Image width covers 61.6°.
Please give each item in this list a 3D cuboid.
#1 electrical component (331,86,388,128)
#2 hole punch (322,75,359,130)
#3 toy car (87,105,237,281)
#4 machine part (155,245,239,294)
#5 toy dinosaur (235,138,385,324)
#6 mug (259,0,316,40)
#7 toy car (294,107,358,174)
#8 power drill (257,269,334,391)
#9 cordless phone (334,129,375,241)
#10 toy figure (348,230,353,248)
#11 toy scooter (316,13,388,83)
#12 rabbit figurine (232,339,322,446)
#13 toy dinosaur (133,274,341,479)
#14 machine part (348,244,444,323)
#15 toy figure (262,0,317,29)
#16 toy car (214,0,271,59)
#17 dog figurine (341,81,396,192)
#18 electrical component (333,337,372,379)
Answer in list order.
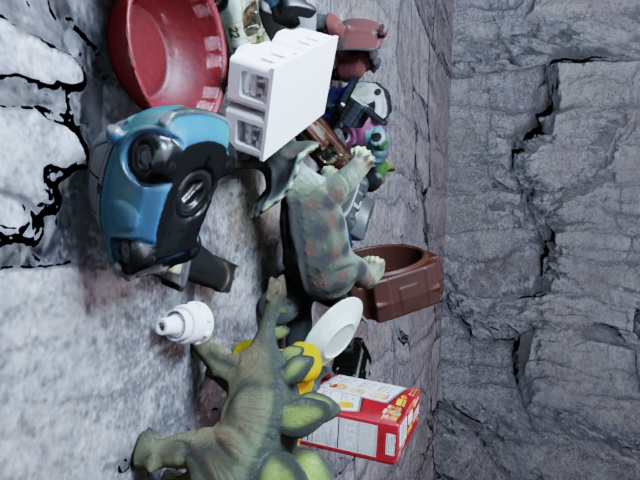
[{"bbox_3d":[0.069,-0.239,1.015,0.047,0.119,0.075,-54,169,24],"label":"electrical component"},{"bbox_3d":[-0.003,-0.226,0.907,0.115,0.092,0.142,117,-6,-47],"label":"hole punch"},{"bbox_3d":[-0.151,-0.051,0.475,0.109,0.103,0.161,-17,134,-62],"label":"toy car"},{"bbox_3d":[-0.142,0.024,0.608,0.138,0.039,0.084,38,49,-63],"label":"machine part"},{"bbox_3d":[-0.004,0.002,0.767,0.192,0.131,0.404,-34,119,-37],"label":"toy dinosaur"},{"bbox_3d":[-0.042,-0.331,0.786,0.107,0.081,0.109,72,27,-66],"label":"mug"},{"bbox_3d":[0.002,-0.151,0.840,0.202,0.089,0.053,44,20,-46],"label":"toy car"},{"bbox_3d":[-0.020,0.132,0.885,0.232,0.086,0.207,-23,117,-66],"label":"power drill"},{"bbox_3d":[0.039,-0.098,0.989,0.184,0.089,0.146,74,28,-44],"label":"cordless phone"},{"bbox_3d":[0.003,-0.046,0.916,0.154,0.058,0.064,62,-24,6],"label":"toy figure"},{"bbox_3d":[0.066,-0.351,0.981,0.183,0.135,0.075,39,54,-66],"label":"toy scooter"},{"bbox_3d":[-0.068,0.239,0.717,0.173,0.122,0.162,-94,-166,-49],"label":"rabbit figurine"},{"bbox_3d":[-0.086,0.234,0.554,0.104,0.199,0.471,63,33,-47],"label":"toy dinosaur"},{"bbox_3d":[0.114,0.073,1.018,0.202,0.201,0.087,-160,-122,-65],"label":"machine part"},{"bbox_3d":[-0.055,-0.367,0.682,0.089,0.082,0.180,8,70,-68],"label":"toy figure"},{"bbox_3d":[-0.095,-0.261,0.671,0.073,0.056,0.201,-66,150,-45],"label":"toy car"},{"bbox_3d":[0.108,-0.212,1.158,0.219,0.109,0.191,48,45,-68],"label":"dog figurine"},{"bbox_3d":[0.070,0.289,1.174,0.134,0.058,0.115,69,32,-47],"label":"electrical component"}]
